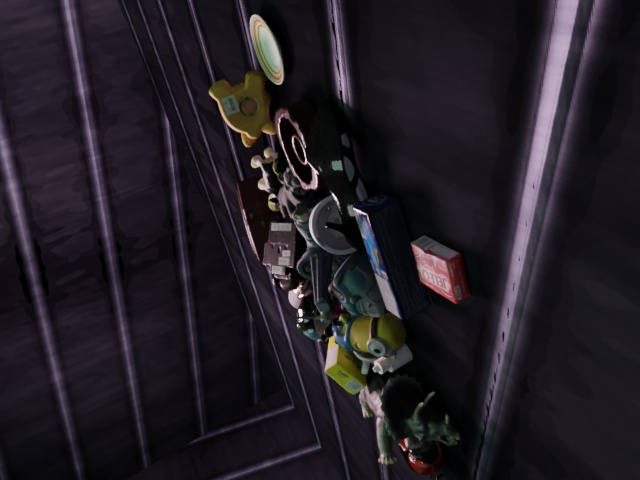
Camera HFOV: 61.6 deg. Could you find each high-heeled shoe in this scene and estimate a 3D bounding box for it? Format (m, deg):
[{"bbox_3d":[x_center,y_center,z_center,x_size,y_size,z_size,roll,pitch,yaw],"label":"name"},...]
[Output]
[{"bbox_3d":[0.055,-0.107,0.909,0.086,0.145,0.248,-8,80,43],"label":"high-heeled shoe"}]

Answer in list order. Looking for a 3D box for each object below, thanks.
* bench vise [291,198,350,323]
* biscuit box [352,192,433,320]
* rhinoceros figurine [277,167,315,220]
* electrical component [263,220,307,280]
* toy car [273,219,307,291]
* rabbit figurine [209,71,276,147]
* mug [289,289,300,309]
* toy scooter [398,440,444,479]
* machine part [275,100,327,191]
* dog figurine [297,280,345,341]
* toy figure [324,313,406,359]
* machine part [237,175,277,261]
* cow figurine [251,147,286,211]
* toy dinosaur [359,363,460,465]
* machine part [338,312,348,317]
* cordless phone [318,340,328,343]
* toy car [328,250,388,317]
[{"bbox_3d":[0.005,0.043,1.074,0.223,0.129,0.241,75,-168,-57],"label":"bench vise"},{"bbox_3d":[0.117,0.026,0.869,0.059,0.063,0.202,29,142,64],"label":"biscuit box"},{"bbox_3d":[-0.048,-0.106,1.177,0.190,0.073,0.112,146,108,-76],"label":"rhinoceros figurine"},{"bbox_3d":[-0.071,0.022,1.206,0.115,0.058,0.134,5,90,48],"label":"electrical component"},{"bbox_3d":[-0.064,0.027,1.291,0.089,0.053,0.202,-25,52,39],"label":"toy car"},{"bbox_3d":[-0.154,-0.294,1.177,0.162,0.122,0.173,61,-179,-27],"label":"rabbit figurine"},{"bbox_3d":[-0.048,0.128,1.534,0.107,0.081,0.110,106,144,-52],"label":"mug"},{"bbox_3d":[0.230,0.491,1.228,0.135,0.075,0.184,68,166,-15],"label":"toy scooter"},{"bbox_3d":[-0.024,-0.176,1.007,0.179,0.056,0.179,56,163,27],"label":"machine part"},{"bbox_3d":[-0.020,0.143,1.293,0.219,0.191,0.108,8,131,52],"label":"dog figurine"},{"bbox_3d":[0.090,0.184,1.081,0.180,0.082,0.089,1,82,51],"label":"toy figure"},{"bbox_3d":[-0.163,-0.058,1.482,0.201,0.087,0.201,-111,5,-48],"label":"machine part"},{"bbox_3d":[-0.102,-0.133,1.303,0.098,0.068,0.167,37,151,46],"label":"cow figurine"},{"bbox_3d":[0.150,0.343,1.191,0.405,0.131,0.192,-140,44,-70],"label":"toy dinosaur"},{"bbox_3d":[0.086,0.156,1.165,0.138,0.084,0.039,103,160,-53],"label":"machine part"},{"bbox_3d":[0.014,0.168,1.396,0.146,0.089,0.184,109,143,-69],"label":"cordless phone"},{"bbox_3d":[0.090,0.095,1.000,0.103,0.109,0.161,30,157,31],"label":"toy car"}]
